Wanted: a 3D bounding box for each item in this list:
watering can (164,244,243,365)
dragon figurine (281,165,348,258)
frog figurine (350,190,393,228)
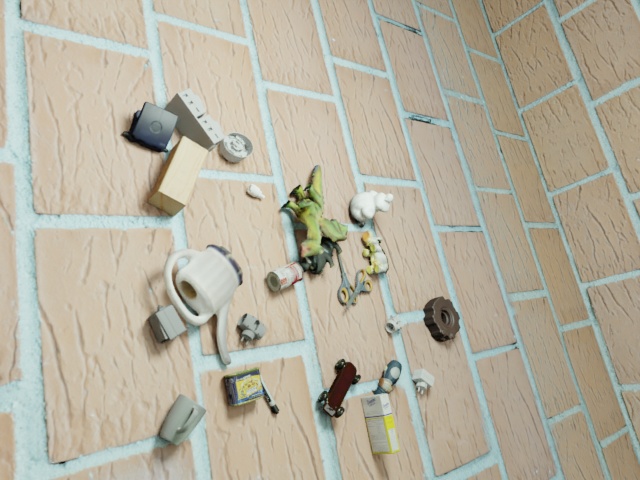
[{"bbox_3d":[-0.298,0.159,1.445,0.229,0.103,0.343,-49,116,-43],"label":"watering can"},{"bbox_3d":[0.005,-0.090,1.795,0.241,0.120,0.419,47,40,-15],"label":"dragon figurine"},{"bbox_3d":[0.193,-0.135,1.949,0.122,0.157,0.140,45,48,-13],"label":"frog figurine"}]
